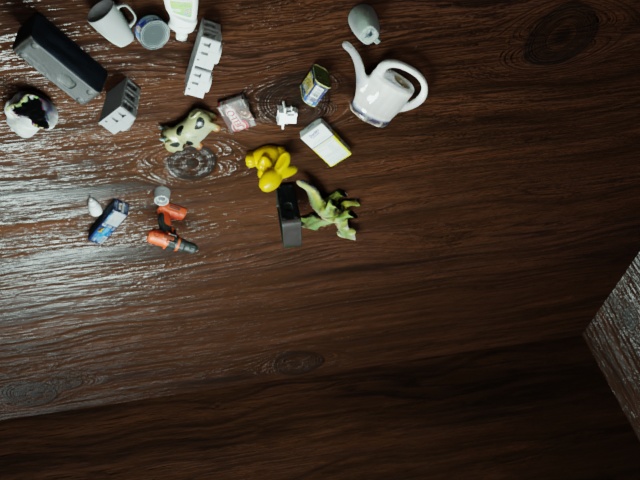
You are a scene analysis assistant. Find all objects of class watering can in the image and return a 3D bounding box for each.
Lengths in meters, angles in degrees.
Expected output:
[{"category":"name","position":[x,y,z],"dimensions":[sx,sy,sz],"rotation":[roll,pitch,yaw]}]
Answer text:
[{"category":"watering can","position":[0.169,-0.472,1.590],"dimensions":[0.346,0.106,0.220],"rotation":[16,-46,-28]}]

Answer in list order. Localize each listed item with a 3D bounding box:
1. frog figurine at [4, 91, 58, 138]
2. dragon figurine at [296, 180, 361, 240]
[{"category":"frog figurine","position":[-0.850,-0.365,1.516],"dimensions":[0.137,0.123,0.159],"rotation":[6,-7,-30]},{"category":"dragon figurine","position":[0.006,-0.100,1.996],"dimensions":[0.407,0.125,0.239],"rotation":[26,-44,-32]}]
